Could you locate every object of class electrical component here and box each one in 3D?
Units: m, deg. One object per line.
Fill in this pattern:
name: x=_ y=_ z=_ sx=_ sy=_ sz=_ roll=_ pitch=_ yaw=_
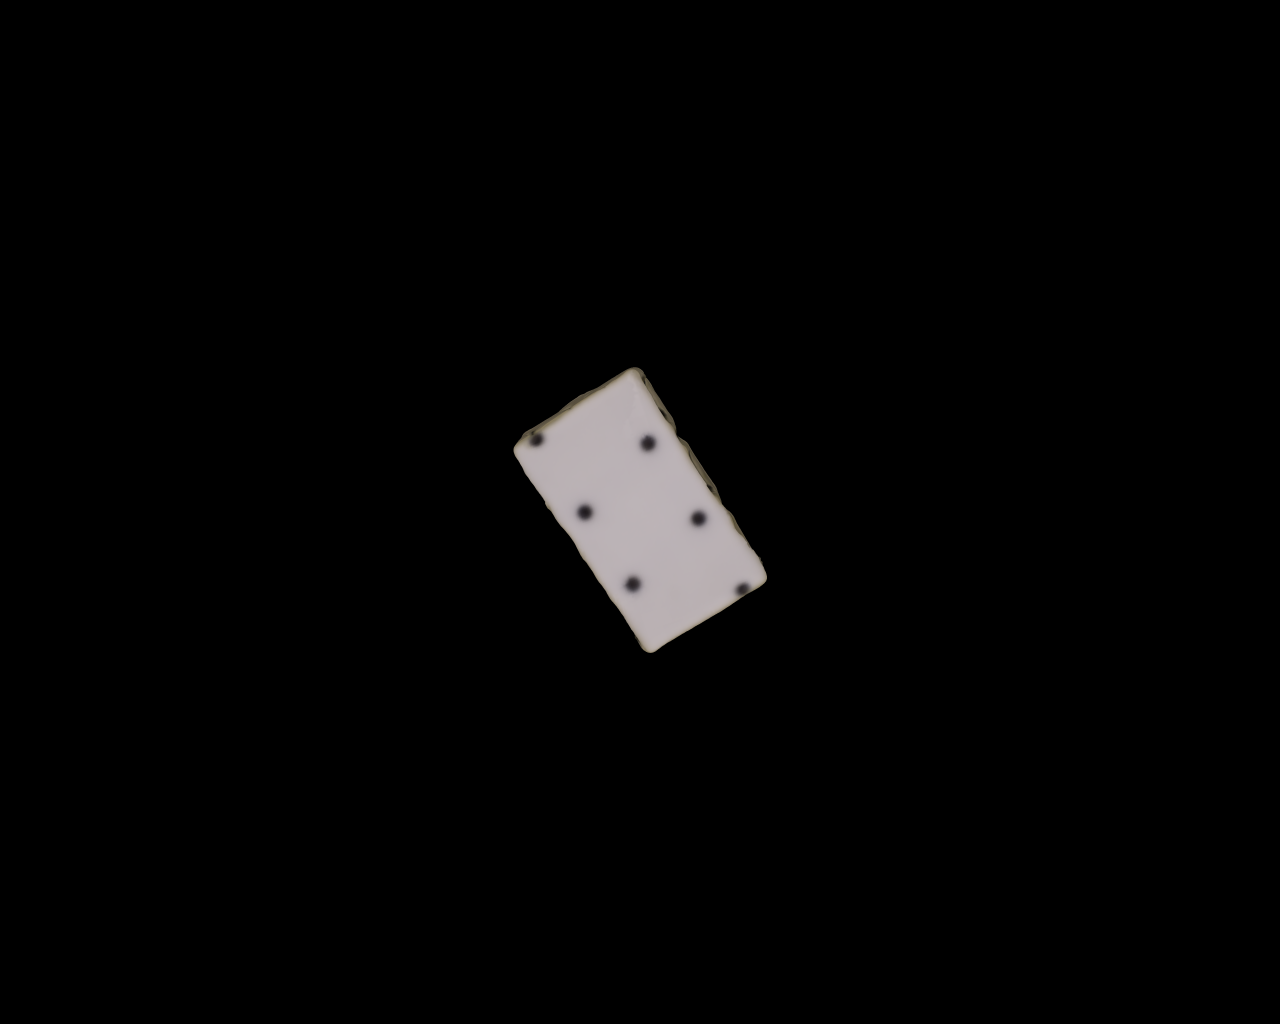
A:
electrical component: x=0.001 y=-0.003 z=0.650 sx=0.089 sy=0.150 sz=0.062 roll=-31 pitch=8 yaw=5
